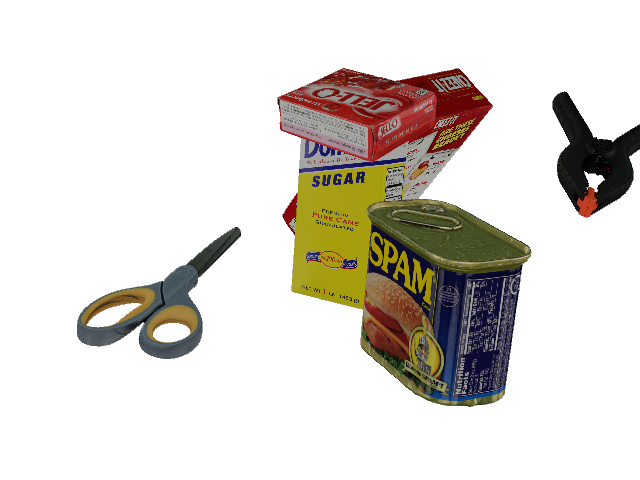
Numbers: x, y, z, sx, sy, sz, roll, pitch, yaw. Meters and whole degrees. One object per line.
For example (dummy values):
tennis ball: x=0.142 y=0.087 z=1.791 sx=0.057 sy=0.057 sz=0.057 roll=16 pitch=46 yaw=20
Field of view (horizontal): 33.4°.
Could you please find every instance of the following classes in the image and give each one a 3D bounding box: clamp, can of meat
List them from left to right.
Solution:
can of meat: x=0.063 y=0.032 z=0.582 sx=0.057 sy=0.084 sz=0.102 roll=-5 pitch=21 yaw=-25
clamp: x=0.288 y=-0.097 z=1.140 sx=0.120 sy=0.039 sz=0.171 roll=19 pitch=47 yaw=19

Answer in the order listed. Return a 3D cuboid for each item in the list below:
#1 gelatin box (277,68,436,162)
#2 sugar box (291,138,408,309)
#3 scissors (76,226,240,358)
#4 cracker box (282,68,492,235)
gelatin box: x=0.026 y=-0.092 z=0.759 sx=0.089 sy=0.030 sz=0.073 roll=22 pitch=38 yaw=36
sugar box: x=0.025 y=-0.033 z=0.955 sx=0.093 sy=0.176 sz=0.048 roll=11 pitch=17 yaw=32
scissors: x=-0.094 y=0.038 z=0.808 sx=0.096 sy=0.016 sz=0.201 roll=23 pitch=33 yaw=30
cracker box: x=0.071 y=-0.090 z=1.203 sx=0.163 sy=0.072 sz=0.214 roll=-20 pitch=-26 yaw=-45
